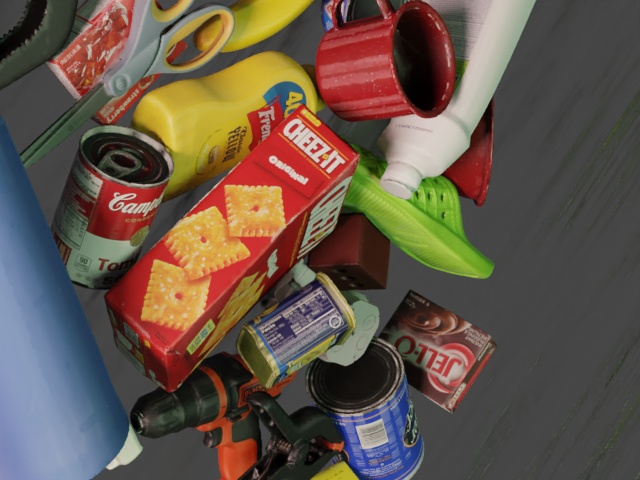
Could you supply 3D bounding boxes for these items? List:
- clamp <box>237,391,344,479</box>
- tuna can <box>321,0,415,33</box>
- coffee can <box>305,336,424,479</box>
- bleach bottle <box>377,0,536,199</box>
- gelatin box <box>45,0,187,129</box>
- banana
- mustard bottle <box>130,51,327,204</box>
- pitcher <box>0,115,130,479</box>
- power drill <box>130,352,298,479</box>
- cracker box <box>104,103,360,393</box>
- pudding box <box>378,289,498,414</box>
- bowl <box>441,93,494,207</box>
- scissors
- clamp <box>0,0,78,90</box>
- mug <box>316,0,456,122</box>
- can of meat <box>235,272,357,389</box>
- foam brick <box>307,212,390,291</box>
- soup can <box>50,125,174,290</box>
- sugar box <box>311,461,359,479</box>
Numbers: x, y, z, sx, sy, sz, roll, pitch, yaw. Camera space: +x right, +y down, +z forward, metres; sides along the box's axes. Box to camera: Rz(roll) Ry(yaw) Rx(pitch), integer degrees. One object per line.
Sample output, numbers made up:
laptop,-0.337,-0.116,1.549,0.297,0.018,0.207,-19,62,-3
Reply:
clamp,-0.031,0.186,0.997,0.171,0.039,0.120,-9,122,-57
tuna can,0.041,-0.203,0.921,0.086,0.034,0.086,-27,131,-36
coffee can,0.049,0.183,1.117,0.102,0.103,0.140,-41,138,-24
bleach bottle,0.107,-0.149,0.927,0.068,0.103,0.250,48,61,-47
gelatin box,-0.145,-0.136,0.757,0.089,0.030,0.073,-49,141,-14
banana,-0.024,-0.213,0.842,0.069,0.037,0.197,41,80,-37
mustard bottle,-0.060,-0.101,0.850,0.191,0.058,0.096,-28,149,-37
pitcher,-0.221,0.048,0.675,0.144,0.149,0.243,-22,115,-18
power drill,-0.101,0.197,0.995,0.184,0.057,0.188,-17,125,-42
cracker box,-0.069,0.014,0.847,0.213,0.072,0.164,-45,172,-18
pudding box,0.120,0.119,1.148,0.090,0.114,0.039,-55,145,-7
bowl,0.126,-0.111,1.017,0.055,0.162,0.162,-1,123,0
scissors,-0.138,-0.129,0.729,0.201,0.016,0.096,-35,134,-32
clamp,-0.185,-0.187,0.675,0.210,0.036,0.164,-56,141,-7
mug,0.046,-0.149,0.852,0.093,0.082,0.117,-52,125,-39
can of meat,-0.023,0.082,0.927,0.083,0.057,0.102,-32,169,-17
foam brick,0.027,0.012,0.990,0.078,0.053,0.051,40,51,-59
soup can,-0.153,-0.022,0.769,0.068,0.069,0.102,-12,140,-44
sugar box,-0.026,0.311,1.116,0.093,0.048,0.176,-19,145,-41
